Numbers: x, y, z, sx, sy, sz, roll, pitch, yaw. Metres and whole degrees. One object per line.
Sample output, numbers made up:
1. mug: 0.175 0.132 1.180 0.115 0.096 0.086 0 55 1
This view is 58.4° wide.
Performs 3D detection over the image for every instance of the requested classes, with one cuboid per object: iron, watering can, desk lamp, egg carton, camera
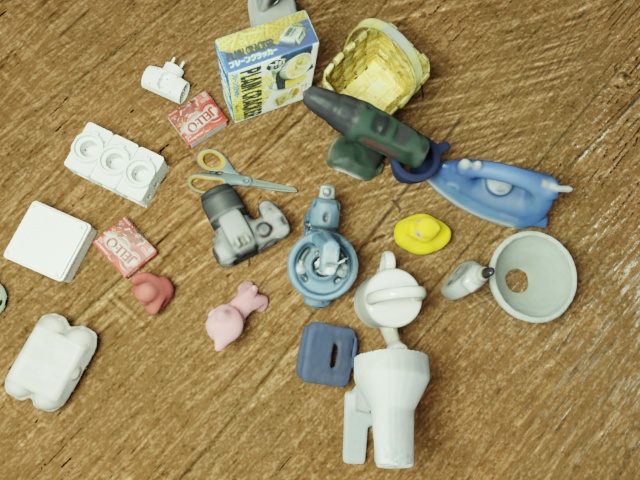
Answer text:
1. iron: 0.323 -0.108 1.057 0.258 0.141 0.119 16 79 -3
2. watering can: 0.124 0.107 0.972 0.101 0.194 0.173 -23 83 -9
3. desk lamp: 0.106 0.278 0.931 0.118 0.213 0.203 3 80 -5
4. egg carton: -0.447 0.205 0.958 0.107 0.069 0.150 25 79 -1
5. camera: -0.141 -0.039 1.017 0.143 0.100 0.137 -28 84 -10

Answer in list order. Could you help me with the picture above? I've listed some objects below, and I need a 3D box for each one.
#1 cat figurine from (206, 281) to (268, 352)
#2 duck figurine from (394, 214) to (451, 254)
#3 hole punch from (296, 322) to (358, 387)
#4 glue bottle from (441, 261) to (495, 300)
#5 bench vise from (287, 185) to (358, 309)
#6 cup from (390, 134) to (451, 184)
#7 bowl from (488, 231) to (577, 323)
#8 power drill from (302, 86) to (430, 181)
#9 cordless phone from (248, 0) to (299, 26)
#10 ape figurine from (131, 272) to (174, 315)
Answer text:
1. cat figurine: -0.147 0.127 0.979 0.067 0.117 0.128 41 79 2
2. duck figurine: 0.195 -0.016 1.056 0.104 0.086 0.077 4 80 -5
3. hole punch: 0.015 0.197 0.997 0.101 0.091 0.109 9 79 -4
4. glue bottle: 0.267 0.066 1.005 0.037 0.173 0.078 41 79 3
5. bench vise: -0.003 0.006 0.963 0.121 0.219 0.207 -13 82 -8
6. cup: 0.180 -0.148 1.072 0.118 0.095 0.091 -23 83 -9
7. bowl: 0.383 0.071 1.066 0.167 0.074 0.167 1 80 -6
8. power drill: 0.070 -0.178 1.008 0.229 0.208 0.076 20 79 -2
9. cordless phone: -0.081 -0.434 1.048 0.094 0.185 0.147 -15 82 -8
10. ape figurine: -0.293 0.090 0.983 0.076 0.092 0.078 -8 81 -7
